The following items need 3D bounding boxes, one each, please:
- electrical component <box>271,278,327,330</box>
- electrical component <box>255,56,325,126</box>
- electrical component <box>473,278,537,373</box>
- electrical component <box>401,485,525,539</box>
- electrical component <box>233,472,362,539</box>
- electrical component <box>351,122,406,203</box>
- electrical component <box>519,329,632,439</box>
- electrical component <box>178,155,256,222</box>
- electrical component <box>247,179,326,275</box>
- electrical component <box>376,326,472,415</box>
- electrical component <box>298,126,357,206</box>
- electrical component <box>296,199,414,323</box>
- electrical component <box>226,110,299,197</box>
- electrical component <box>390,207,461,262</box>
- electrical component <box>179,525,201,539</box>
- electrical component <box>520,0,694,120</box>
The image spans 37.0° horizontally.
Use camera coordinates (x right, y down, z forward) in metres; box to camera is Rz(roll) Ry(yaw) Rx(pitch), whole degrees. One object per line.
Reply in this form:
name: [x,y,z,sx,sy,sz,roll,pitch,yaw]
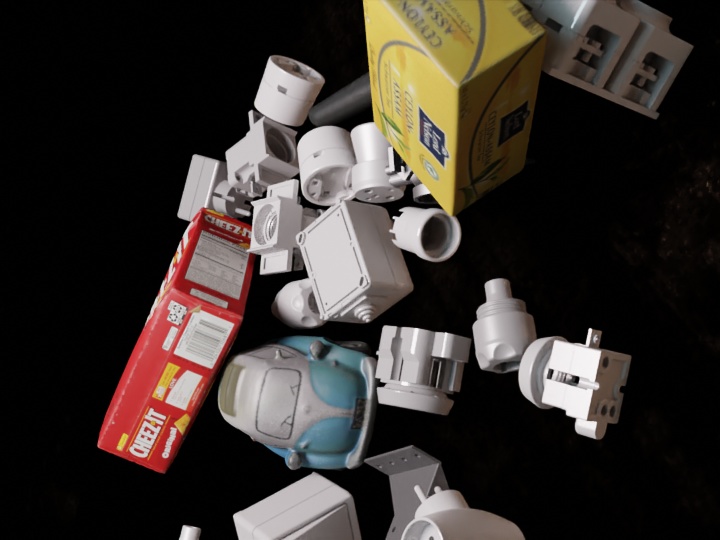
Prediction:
electrical component: [-0.054,0.031,0.941,0.062,0.043,0.043,-11,72,52]
electrical component: [-0.067,-0.166,1.003,0.055,0.055,0.047,51,124,45]
electrical component: [0.099,0.037,0.745,0.043,0.043,0.062,-30,57,44]
electrical component: [0.062,0.176,0.727,0.044,0.077,0.079,-58,41,25]
electrical component: [-0.039,0.206,0.840,0.061,0.096,0.061,18,124,52]
electrical component: [0.015,-0.088,0.884,0.045,0.045,0.055,-19,67,48]
electrical component: [0.136,0.069,0.689,0.055,0.048,0.066,12,90,45]
electrical component: [-0.132,-0.072,1.066,0.077,0.047,0.065,18,95,38]
electrical component: [-0.061,-0.035,0.951,0.042,0.064,0.081,-7,75,50]
electrical component: [0.044,0.075,0.795,0.078,0.058,0.057,1,79,52]
electrical component: [-0.026,-0.091,0.931,0.055,0.055,0.047,-43,46,37]
electrical component: [0.000,0.000,0.872,0.062,0.061,0.096,-38,59,37]
electrical component: [-0.094,-0.105,1.020,0.064,0.042,0.081,-30,54,34]
electrical component: [0.049,-0.029,0.831,0.046,0.040,0.040,18,95,58]
electrical component: [-0.166,0.274,1.018,0.048,0.048,0.062,0,74,52]
electrical component: [0.122,-0.179,0.724,0.186,0.105,0.060,48,117,46]
